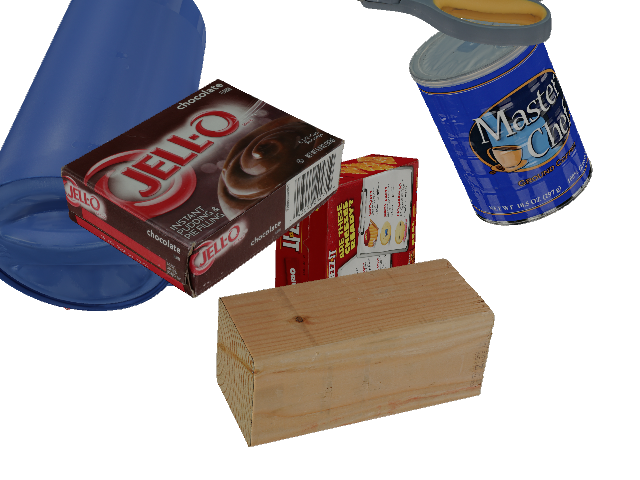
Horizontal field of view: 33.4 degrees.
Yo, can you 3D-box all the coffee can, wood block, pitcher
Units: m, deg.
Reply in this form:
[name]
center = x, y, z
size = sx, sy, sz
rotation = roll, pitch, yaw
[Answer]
[coffee can]
center = 0.144, -0.098, 0.845
size = 0.103, 0.140, 0.103
rotation = -22, 30, 13
[wood block]
center = 0.026, 0.088, 0.877
size = 0.205, 0.090, 0.091
rotation = -9, 34, -20
[pitcher]
center = -0.140, -0.077, 0.757
size = 0.145, 0.242, 0.149
rotation = -13, -44, 21

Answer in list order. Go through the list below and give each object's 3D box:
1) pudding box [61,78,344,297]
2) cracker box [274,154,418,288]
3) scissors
[pudding box]
center = -0.057, -0.030, 0.534
size = 0.090, 0.039, 0.113
rotation = 30, 46, 28
[cracker box]
center = 0.030, 0.002, 1.141
size = 0.072, 0.164, 0.213
rotation = 9, 16, 29
[scissors]
center = 0.051, -0.157, 0.653
size = 0.202, 0.016, 0.096
rotation = 20, 44, 25
